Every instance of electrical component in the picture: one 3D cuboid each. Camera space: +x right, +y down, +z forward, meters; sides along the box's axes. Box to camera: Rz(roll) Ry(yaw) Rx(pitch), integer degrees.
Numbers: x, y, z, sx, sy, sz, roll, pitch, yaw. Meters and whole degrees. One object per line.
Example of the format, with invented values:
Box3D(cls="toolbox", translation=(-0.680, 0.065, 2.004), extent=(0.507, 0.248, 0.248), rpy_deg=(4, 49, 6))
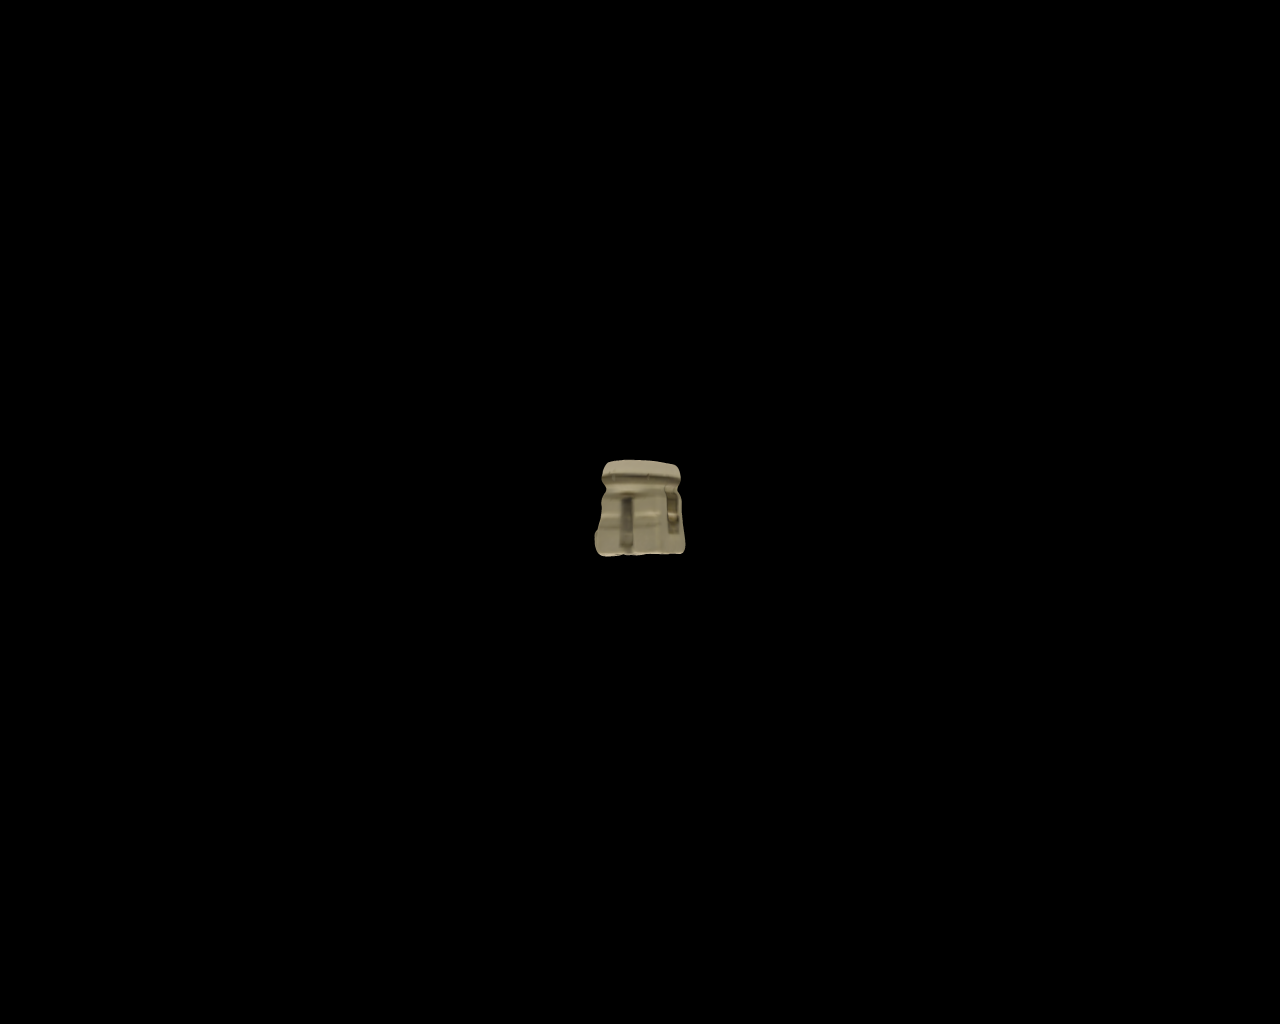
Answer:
Box3D(cls="electrical component", translation=(0.001, -0.003, 0.650), extent=(0.066, 0.055, 0.048), rpy_deg=(-2, -4, 27))
